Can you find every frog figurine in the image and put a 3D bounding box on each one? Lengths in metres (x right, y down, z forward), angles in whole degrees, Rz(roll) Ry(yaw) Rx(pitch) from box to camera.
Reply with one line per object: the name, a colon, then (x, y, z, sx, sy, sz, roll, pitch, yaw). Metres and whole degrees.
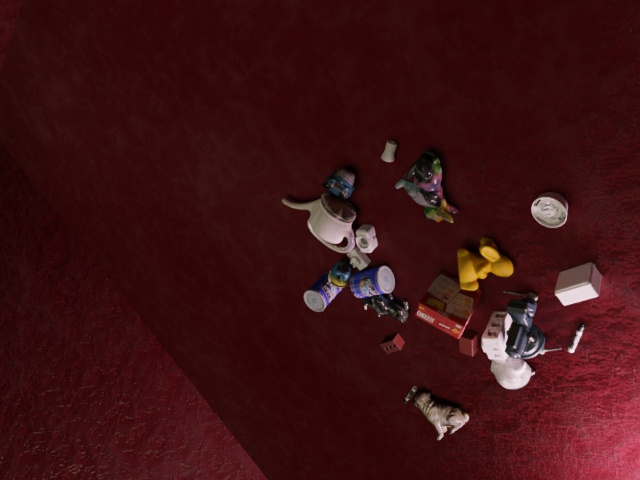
frog figurine: (0.653, 0.437, 1.798, 0.158, 0.124, 0.136, 47, 155, -14)

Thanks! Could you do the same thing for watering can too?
watering can: (0.006, -0.098, 1.947, 0.350, 0.106, 0.219, 42, 136, 12)
